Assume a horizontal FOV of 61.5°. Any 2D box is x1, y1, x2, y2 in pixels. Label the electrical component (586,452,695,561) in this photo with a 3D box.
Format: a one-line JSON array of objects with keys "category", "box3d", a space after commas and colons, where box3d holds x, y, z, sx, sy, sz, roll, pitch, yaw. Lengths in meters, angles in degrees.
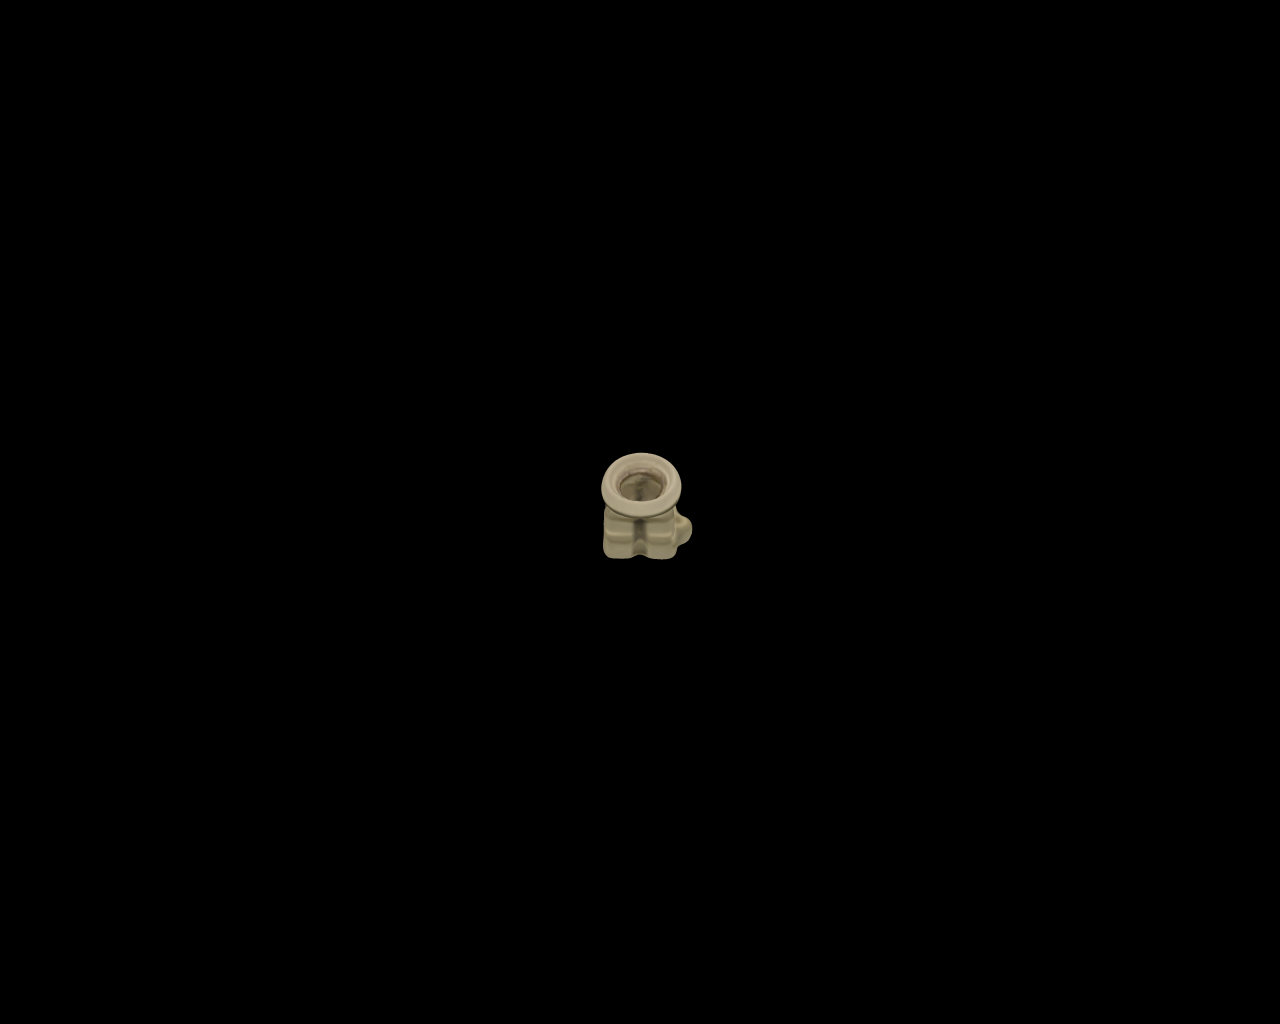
[{"category": "electrical component", "box3d": [0.001, -0.003, 0.650, 0.066, 0.048, 0.055, 0, -43, 0]}]
